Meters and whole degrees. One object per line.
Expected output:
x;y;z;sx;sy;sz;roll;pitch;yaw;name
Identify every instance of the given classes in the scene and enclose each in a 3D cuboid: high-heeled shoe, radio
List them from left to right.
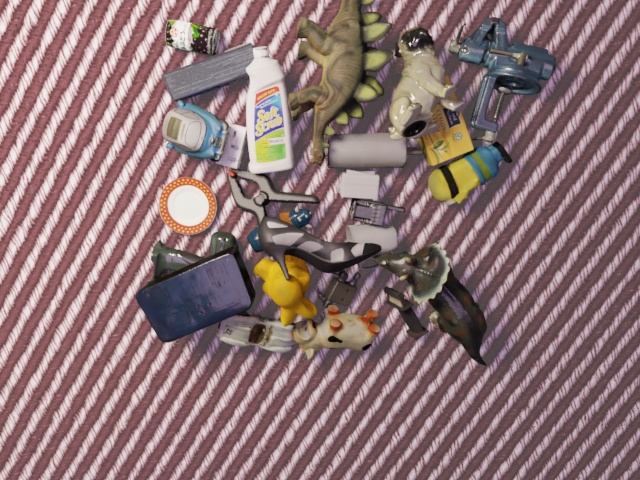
-0.259;0.119;1.150;0.230;0.073;0.131;-23;99;5;radio
-0.002;-0.003;1.129;0.249;0.086;0.145;-14;76;-18;high-heeled shoe

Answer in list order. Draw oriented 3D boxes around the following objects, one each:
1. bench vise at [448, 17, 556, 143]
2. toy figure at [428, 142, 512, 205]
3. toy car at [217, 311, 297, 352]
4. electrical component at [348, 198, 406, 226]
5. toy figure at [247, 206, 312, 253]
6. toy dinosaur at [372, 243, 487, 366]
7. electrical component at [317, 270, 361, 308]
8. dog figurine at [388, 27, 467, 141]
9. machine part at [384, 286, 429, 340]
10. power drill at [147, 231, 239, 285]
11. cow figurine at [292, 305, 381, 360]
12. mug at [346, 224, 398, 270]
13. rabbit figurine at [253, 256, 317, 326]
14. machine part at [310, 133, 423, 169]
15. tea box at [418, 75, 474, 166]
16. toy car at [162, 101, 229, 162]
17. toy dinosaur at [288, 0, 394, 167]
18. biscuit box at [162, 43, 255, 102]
0.361;-0.327;1.116;0.224;0.129;0.240;15;93;-5;bench vise
0.322;-0.149;1.174;0.180;0.082;0.089;-37;88;11;toy figure
-0.136;0.211;1.232;0.201;0.056;0.073;15;102;-26;toy car
0.125;-0.061;1.193;0.119;0.075;0.047;11;101;-5;electrical component
-0.089;-0.028;1.205;0.154;0.058;0.064;-29;136;1;toy figure
0.291;0.148;1.177;0.131;0.192;0.404;-39;98;9;toy dinosaur
0.040;0.111;1.244;0.078;0.045;0.102;14;106;-32;electrical component
0.179;-0.313;1.077;0.172;0.121;0.191;-30;65;9;dog figurine
0.199;0.167;1.244;0.039;0.084;0.138;-39;110;-19;machine part
-0.281;0.088;1.217;0.207;0.086;0.231;10;104;2;power drill
0.030;0.216;1.238;0.195;0.086;0.127;6;127;-13;cow figurine
0.121;0.013;1.206;0.107;0.081;0.109;-11;102;-5;mug
-0.076;0.107;1.176;0.122;0.173;0.162;-16;97;-1;rabbit figurine
0.100;-0.193;1.164;0.243;0.079;0.079;-1;102;1;machine part
0.253;-0.255;1.156;0.098;0.068;0.169;-23;100;5;tea box
-0.272;-0.223;1.116;0.162;0.103;0.109;29;107;32;toy car
0.048;-0.383;1.106;0.199;0.105;0.471;9;92;-1;toy dinosaur
-0.227;-0.352;1.137;0.203;0.059;0.062;-18;102;3;biscuit box
